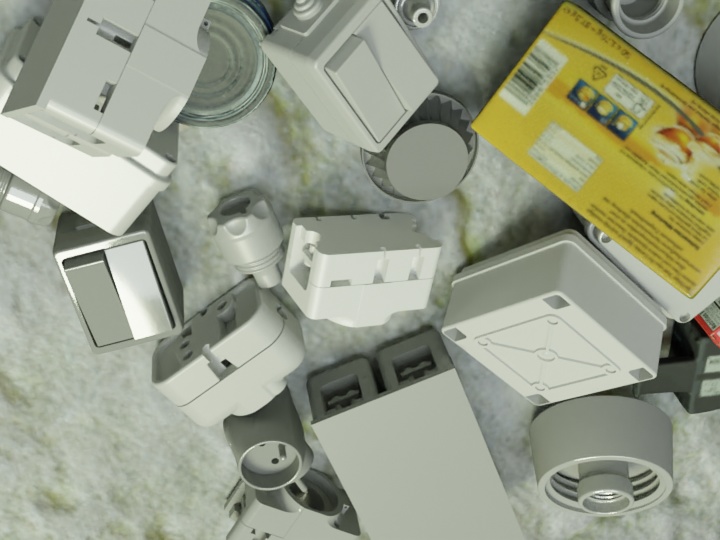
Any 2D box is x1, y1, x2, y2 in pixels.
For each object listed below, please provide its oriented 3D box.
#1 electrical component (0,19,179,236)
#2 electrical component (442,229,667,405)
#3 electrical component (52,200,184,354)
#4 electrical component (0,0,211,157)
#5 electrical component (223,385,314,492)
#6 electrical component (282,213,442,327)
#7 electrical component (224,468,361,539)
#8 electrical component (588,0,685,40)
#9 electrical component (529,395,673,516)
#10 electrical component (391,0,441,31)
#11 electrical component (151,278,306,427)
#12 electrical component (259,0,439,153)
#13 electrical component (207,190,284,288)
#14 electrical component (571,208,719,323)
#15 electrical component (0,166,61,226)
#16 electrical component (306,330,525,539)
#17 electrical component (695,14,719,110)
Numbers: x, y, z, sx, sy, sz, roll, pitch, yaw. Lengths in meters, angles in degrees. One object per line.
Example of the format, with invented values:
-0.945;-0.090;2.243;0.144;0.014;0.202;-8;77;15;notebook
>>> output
-0.165;-0.083;0.624;0.113;0.078;0.057;34;112;-26;electrical component
0.132;0.036;0.731;0.109;0.056;0.109;38;142;-26;electrical component
-0.154;-0.001;0.683;0.062;0.061;0.096;-14;121;-2;electrical component
-0.104;-0.150;0.536;0.060;0.105;0.186;26;84;-26;electrical component
-0.059;0.126;0.765;0.044;0.077;0.079;-28;121;6;electrical component
0.000;0.000;0.705;0.089;0.050;0.055;-4;122;-28;electrical component
-0.050;0.186;0.817;0.089;0.050;0.055;24;113;-22;electrical component
0.163;-0.168;0.646;0.045;0.055;0.045;-5;120;-8;electrical component
0.183;0.148;0.807;0.108;0.060;0.108;3;142;2;electrical component
0.031;-0.156;0.626;0.035;0.061;0.035;-4;121;-8;electrical component
-0.087;0.059;0.734;0.095;0.053;0.059;-35;120;11;electrical component
-0.005;-0.122;0.616;0.061;0.061;0.096;-50;136;-10;electrical component
-0.070;-0.017;0.700;0.043;0.043;0.062;-21;123;2;electrical component
0.208;-0.027;0.735;0.078;0.057;0.113;-42;118;14;electrical component
-0.214;-0.052;0.658;0.061;0.035;0.035;23;113;-19;electrical component
0.043;0.143;0.803;0.105;0.060;0.186;-22;121;3;electrical component
0.276;-0.128;0.699;0.099;0.064;0.099;-12;133;-13;electrical component
